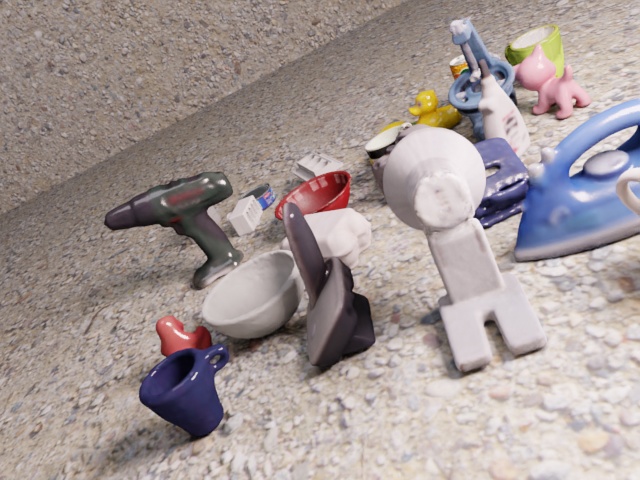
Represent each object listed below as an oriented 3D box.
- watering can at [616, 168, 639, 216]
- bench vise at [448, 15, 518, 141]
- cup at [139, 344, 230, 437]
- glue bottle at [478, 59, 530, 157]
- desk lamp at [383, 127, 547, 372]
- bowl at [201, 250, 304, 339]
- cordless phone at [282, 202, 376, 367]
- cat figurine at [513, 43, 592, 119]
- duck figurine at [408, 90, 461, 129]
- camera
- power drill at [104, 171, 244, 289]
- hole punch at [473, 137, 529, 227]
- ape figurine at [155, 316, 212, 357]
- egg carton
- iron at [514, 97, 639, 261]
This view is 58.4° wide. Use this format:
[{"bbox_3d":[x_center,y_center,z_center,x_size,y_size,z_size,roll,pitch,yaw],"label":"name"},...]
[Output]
[{"bbox_3d":[0.368,-0.060,0.531,0.172,0.194,0.101,-13,30,31],"label":"watering can"},{"bbox_3d":[0.283,-0.309,1.047,0.121,0.220,0.207,-21,27,18],"label":"bench vise"},{"bbox_3d":[-0.152,0.191,0.719,0.118,0.095,0.091,-33,26,-9],"label":"cup"},{"bbox_3d":[0.282,-0.206,0.912,0.078,0.173,0.037,-44,29,-27],"label":"glue bottle"},{"bbox_3d":[0.151,-0.006,0.632,0.118,0.214,0.203,-23,26,12],"label":"desk lamp"},{"bbox_3d":[-0.087,0.093,0.856,0.167,0.075,0.167,-23,26,12],"label":"bowl"},{"bbox_3d":[-0.009,0.052,0.722,0.094,0.185,0.147,-26,26,7],"label":"cordless phone"},{"bbox_3d":[0.396,-0.282,0.999,0.067,0.118,0.127,-34,26,-9],"label":"cat figurine"},{"bbox_3d":[0.232,-0.268,1.178,0.104,0.086,0.077,-22,27,15],"label":"duck figurine"},{"bbox_3d":[0.178,-0.137,0.976,0.143,0.101,0.136,-37,27,-17],"label":"camera"},{"bbox_3d":[-0.247,-0.018,1.067,0.230,0.209,0.075,-33,26,-7],"label":"power drill"},{"bbox_3d":[0.245,-0.085,0.824,0.108,0.091,0.101,-27,26,6],"label":"hole punch"},{"bbox_3d":[-0.210,0.150,0.857,0.077,0.092,0.076,-19,27,19],"label":"ape figurine"},{"bbox_3d":[0.009,0.003,0.929,0.149,0.069,0.107,-8,33,37],"label":"egg carton"},{"bbox_3d":[0.331,-0.085,0.676,0.258,0.142,0.118,-27,26,5],"label":"iron"}]
